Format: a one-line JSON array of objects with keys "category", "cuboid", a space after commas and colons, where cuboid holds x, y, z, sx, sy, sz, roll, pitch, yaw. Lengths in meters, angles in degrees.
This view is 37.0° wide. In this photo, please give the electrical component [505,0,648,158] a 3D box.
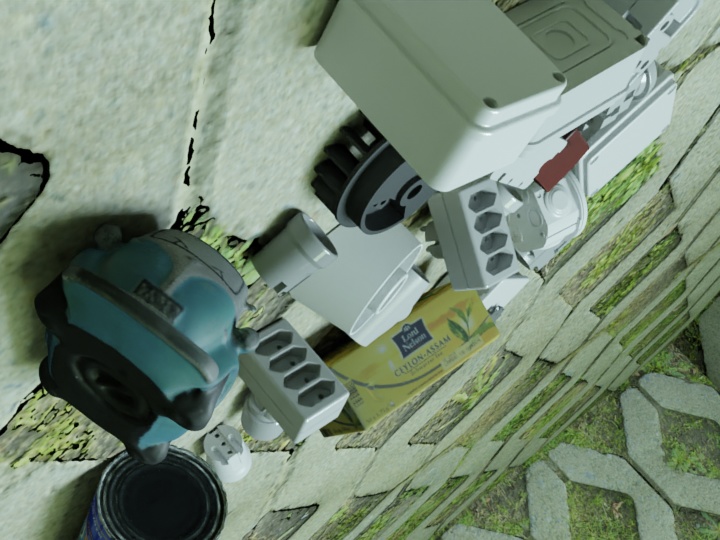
[{"category": "electrical component", "cuboid": [0.126, -0.135, 0.724, 0.113, 0.078, 0.057, -32, 156, -29]}]

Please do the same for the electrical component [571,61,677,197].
[{"category": "electrical component", "cuboid": [0.223, -0.132, 0.961, 0.109, 0.056, 0.108, -42, 162, 0]}]

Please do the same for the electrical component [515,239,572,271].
[{"category": "electrical component", "cuboid": [0.174, -0.038, 1.081, 0.056, 0.050, 0.089, -43, 162, 0]}]

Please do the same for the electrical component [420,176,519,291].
[{"category": "electrical component", "cuboid": [0.080, -0.028, 0.890, 0.047, 0.083, 0.076, -25, -167, -41]}]

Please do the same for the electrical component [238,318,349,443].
[{"category": "electrical component", "cuboid": [-0.060, 0.097, 0.855, 0.047, 0.083, 0.075, -29, 158, -35]}]

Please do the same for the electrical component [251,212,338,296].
[{"category": "electrical component", "cuboid": [-0.044, -0.010, 0.720, 0.046, 0.040, 0.040, -39, 162, 9]}]

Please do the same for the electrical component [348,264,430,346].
[{"category": "electrical component", "cuboid": [0.022, 0.025, 0.923, 0.077, 0.044, 0.079, -45, 161, 8]}]

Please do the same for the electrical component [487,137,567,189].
[{"category": "electrical component", "cuboid": [0.107, -0.100, 0.797, 0.050, 0.055, 0.089, -48, 161, 16]}]

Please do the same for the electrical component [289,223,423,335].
[{"category": "electrical component", "cuboid": [0.000, 0.000, 0.830, 0.099, 0.064, 0.099, -50, 172, -10]}]

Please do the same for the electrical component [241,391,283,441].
[{"category": "electrical component", "cuboid": [-0.079, 0.116, 0.927, 0.040, 0.040, 0.078, -32, 159, -29]}]

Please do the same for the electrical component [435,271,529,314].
[{"category": "electrical component", "cuboid": [0.116, 0.024, 1.104, 0.099, 0.048, 0.100, -48, 161, 18]}]

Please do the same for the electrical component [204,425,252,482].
[{"category": "electrical component", "cuboid": [-0.118, 0.162, 0.954, 0.040, 0.040, 0.046, -36, 154, -18]}]

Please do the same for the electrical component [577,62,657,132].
[{"category": "electrical component", "cuboid": [0.200, -0.154, 0.866, 0.057, 0.058, 0.078, -33, 160, -19]}]

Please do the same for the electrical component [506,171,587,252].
[{"category": "electrical component", "cuboid": [0.160, -0.057, 0.967, 0.051, 0.080, 0.080, -26, 156, -28]}]

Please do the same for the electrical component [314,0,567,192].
[{"category": "electrical component", "cuboid": [0.042, -0.106, 0.561, 0.078, 0.113, 0.057, -26, 158, -41]}]

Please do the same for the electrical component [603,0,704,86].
[{"category": "electrical component", "cuboid": [0.193, -0.182, 0.783, 0.095, 0.059, 0.054, -50, 160, 21]}]

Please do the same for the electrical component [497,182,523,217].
[{"category": "electrical component", "cuboid": [0.112, -0.057, 0.931, 0.046, 0.040, 0.040, -43, 162, 18]}]
